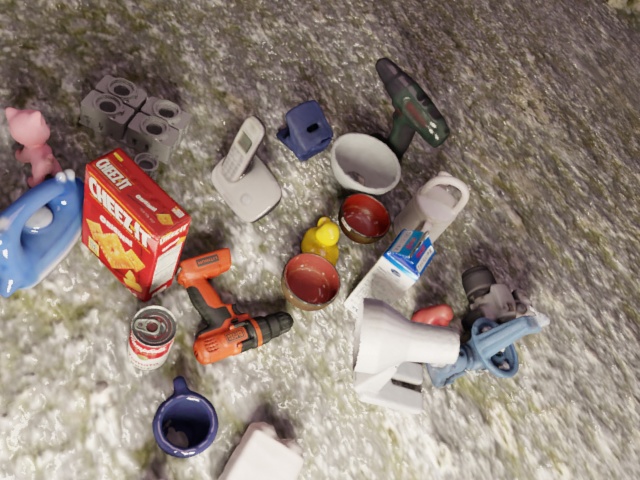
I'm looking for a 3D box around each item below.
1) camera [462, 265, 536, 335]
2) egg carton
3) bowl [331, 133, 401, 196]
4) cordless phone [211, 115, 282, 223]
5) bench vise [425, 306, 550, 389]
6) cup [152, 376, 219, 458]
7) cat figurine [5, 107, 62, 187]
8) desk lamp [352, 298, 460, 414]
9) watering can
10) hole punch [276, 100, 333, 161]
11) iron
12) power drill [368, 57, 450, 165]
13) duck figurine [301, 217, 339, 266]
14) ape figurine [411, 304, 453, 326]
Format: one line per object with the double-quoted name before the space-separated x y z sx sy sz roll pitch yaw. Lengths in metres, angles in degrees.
"camera" 0.366 0.120 1.202 0.143 0.100 0.136 -1 58 -25
"egg carton" -0.091 0.355 0.856 0.107 0.069 0.150 32 51 -1
"bowl" 0.093 -0.156 1.285 0.168 0.074 0.167 12 54 -17
"cordless phone" -0.128 -0.136 1.101 0.094 0.185 0.147 -32 74 -36
"bench vise" 0.307 0.204 1.041 0.208 0.219 0.121 -23 69 -34
"cup" -0.206 0.270 0.846 0.092 0.095 0.117 -4 60 -26
"cat figurine" -0.497 -0.172 1.003 0.067 0.117 0.127 -25 70 -35
"desk lamp" 0.127 0.194 0.971 0.203 0.213 0.118 17 53 -13
"watering can" 0.242 -0.076 1.220 0.101 0.194 0.173 11 54 -17
"hole punch" -0.025 -0.247 1.283 0.101 0.091 0.109 45 52 10
"iron" -0.452 -0.041 0.919 0.118 0.141 0.258 31 51 -2
"power drill" 0.179 -0.275 1.319 0.229 0.208 0.076 42 51 7
"duck figurine" 0.010 0.004 1.131 0.078 0.086 0.104 3 57 -22
"ape figurine" 0.226 0.157 1.120 0.076 0.092 0.078 46 52 10
